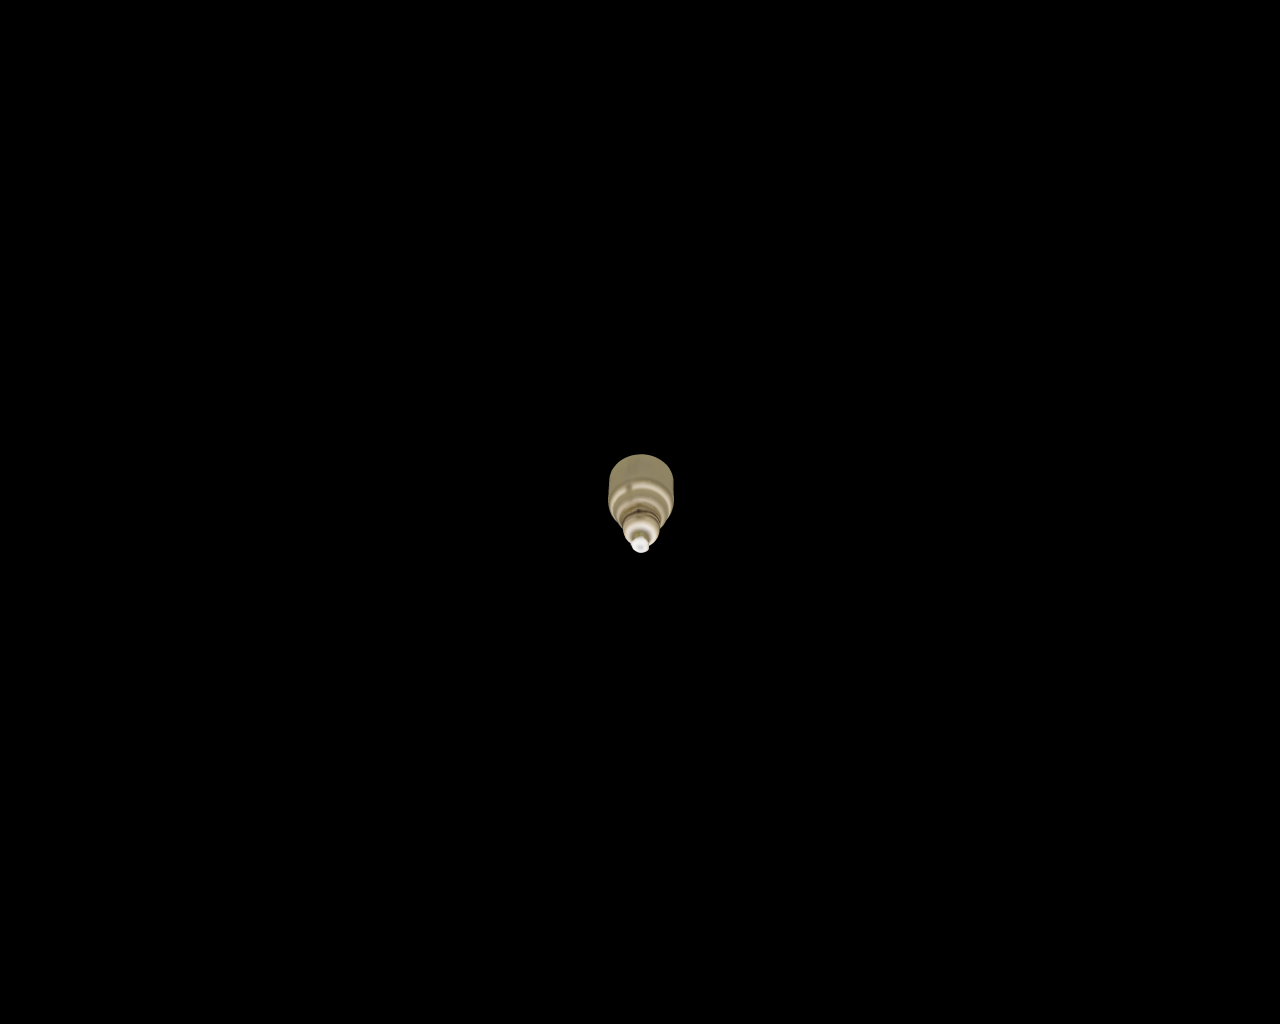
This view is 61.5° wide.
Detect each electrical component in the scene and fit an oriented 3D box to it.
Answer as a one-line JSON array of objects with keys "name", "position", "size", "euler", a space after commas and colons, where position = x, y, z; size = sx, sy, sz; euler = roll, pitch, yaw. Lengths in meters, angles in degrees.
[{"name": "electrical component", "position": [0.001, -0.003, 0.650], "size": [0.040, 0.040, 0.078], "euler": [0, 36, 0]}]
